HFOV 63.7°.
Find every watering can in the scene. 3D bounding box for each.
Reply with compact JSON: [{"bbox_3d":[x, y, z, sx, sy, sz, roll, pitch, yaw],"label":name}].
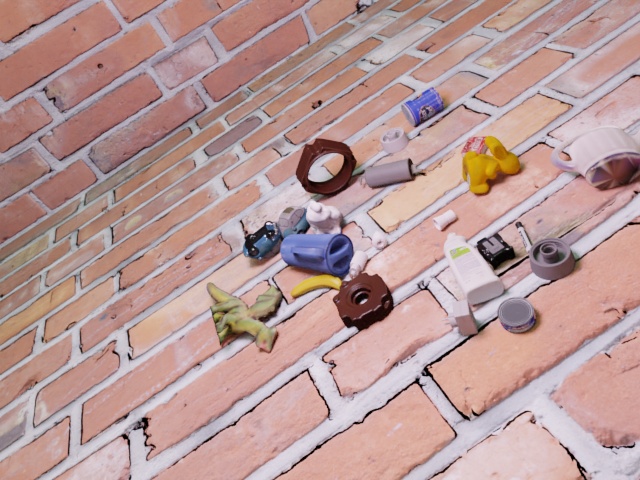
[{"bbox_3d":[0.838,-0.260,1.442,0.346,0.102,0.230,-18,40,17],"label":"watering can"}]

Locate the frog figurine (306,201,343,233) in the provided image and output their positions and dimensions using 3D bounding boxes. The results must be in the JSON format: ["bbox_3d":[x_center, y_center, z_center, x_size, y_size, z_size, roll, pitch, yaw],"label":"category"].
[{"bbox_3d":[0.005,-0.091,1.801,0.138,0.156,0.125,11,53,44],"label":"frog figurine"}]

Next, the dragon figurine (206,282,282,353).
[{"bbox_3d":[-0.241,0.221,1.696,0.243,0.119,0.419,-18,37,-9],"label":"dragon figurine"}]
